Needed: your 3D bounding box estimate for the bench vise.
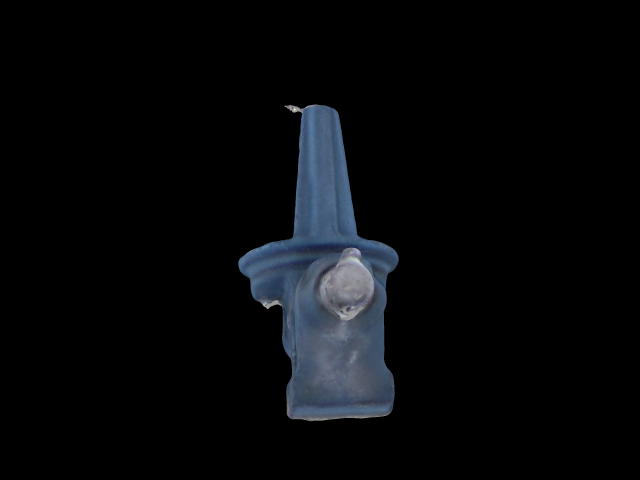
[{"bbox_3d":[0.015,0.001,0.405,0.122,0.220,0.207,0,0,-25],"label":"bench vise"}]
